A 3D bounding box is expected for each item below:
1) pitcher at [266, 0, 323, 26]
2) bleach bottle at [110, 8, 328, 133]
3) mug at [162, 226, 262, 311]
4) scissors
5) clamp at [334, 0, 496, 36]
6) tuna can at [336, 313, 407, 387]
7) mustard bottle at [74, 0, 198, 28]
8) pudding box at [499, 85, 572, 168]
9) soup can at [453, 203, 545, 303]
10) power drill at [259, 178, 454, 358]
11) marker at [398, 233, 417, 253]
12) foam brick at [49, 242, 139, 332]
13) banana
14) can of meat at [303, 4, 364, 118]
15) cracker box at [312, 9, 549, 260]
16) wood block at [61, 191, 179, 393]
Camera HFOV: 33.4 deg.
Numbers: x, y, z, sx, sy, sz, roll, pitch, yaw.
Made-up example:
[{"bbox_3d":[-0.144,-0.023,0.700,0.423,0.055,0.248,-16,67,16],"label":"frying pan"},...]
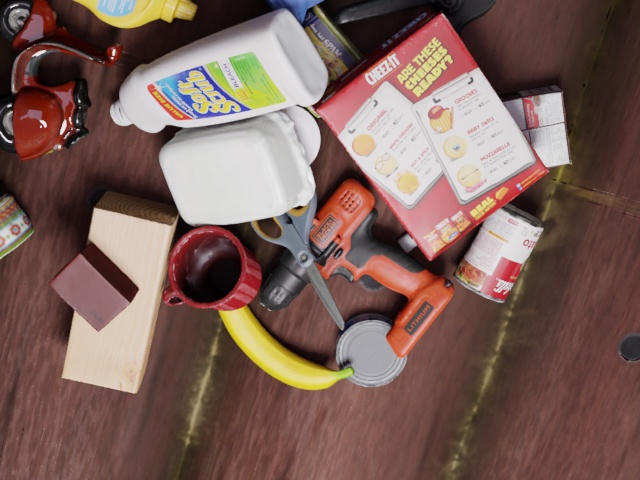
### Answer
[{"bbox_3d":[0.025,-0.346,1.120,0.243,0.145,0.149,-27,116,2],"label":"pitcher"},{"bbox_3d":[-0.121,-0.162,1.143,0.251,0.068,0.102,-14,123,33],"label":"bleach bottle"},{"bbox_3d":[-0.125,0.043,1.218,0.117,0.081,0.093,-32,73,7],"label":"mug"},{"bbox_3d":[-0.008,0.001,1.197,0.096,0.016,0.202,-51,59,9],"label":"scissors"},{"bbox_3d":[0.125,-0.264,1.161,0.164,0.036,0.210,32,92,-19],"label":"clamp"},{"bbox_3d":[0.061,0.132,1.288,0.086,0.034,0.086,0,105,-1],"label":"tuna can"},{"bbox_3d":[-0.224,-0.286,1.159,0.191,0.058,0.096,23,98,-6],"label":"mustard bottle"},{"bbox_3d":[0.225,-0.122,1.220,0.113,0.039,0.090,-10,106,4],"label":"pudding box"},{"bbox_3d":[0.208,0.012,1.240,0.068,0.068,0.102,25,103,-7],"label":"soup can"},{"bbox_3d":[0.045,0.050,1.233,0.187,0.057,0.184,39,98,4],"label":"power drill"},{"bbox_3d":[0.143,-0.030,1.253,0.121,0.020,0.020,-40,102,9],"label":"marker"},{"bbox_3d":[-0.245,0.051,1.160,0.053,0.051,0.078,-41,101,11],"label":"foam brick"},{"bbox_3d":[-0.056,0.124,1.278,0.198,0.037,0.070,34,102,0],"label":"banana"},{"bbox_3d":[-0.003,-0.199,1.187,0.084,0.057,0.102,-40,102,11],"label":"can of meat"},{"bbox_3d":[0.117,-0.112,1.144,0.164,0.072,0.213,-37,109,3],"label":"cracker box"},{"bbox_3d":[-0.229,0.059,1.236,0.090,0.090,0.206,13,105,-4],"label":"wood block"}]
